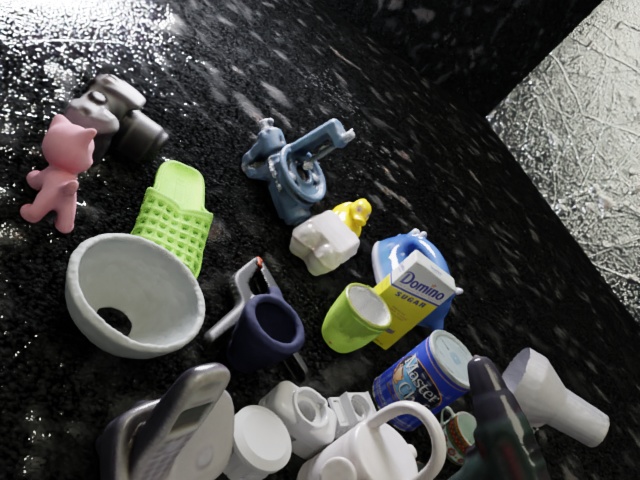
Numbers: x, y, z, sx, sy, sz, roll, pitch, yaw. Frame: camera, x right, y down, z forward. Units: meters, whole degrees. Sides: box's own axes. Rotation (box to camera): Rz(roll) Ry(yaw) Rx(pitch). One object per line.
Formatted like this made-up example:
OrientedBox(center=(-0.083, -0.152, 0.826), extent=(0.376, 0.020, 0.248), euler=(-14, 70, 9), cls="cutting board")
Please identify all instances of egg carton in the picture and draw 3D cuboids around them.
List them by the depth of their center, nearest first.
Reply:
OrientedBox(center=(0.010, 0.004, 1.076), extent=(0.107, 0.069, 0.151), euler=(47, 28, 6), cls="egg carton")

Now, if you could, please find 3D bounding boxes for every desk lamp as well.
OrientedBox(center=(0.350, 0.310, 0.958), extent=(0.203, 0.213, 0.118), euler=(44, 28, 1), cls="desk lamp")

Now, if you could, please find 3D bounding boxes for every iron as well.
OrientedBox(center=(0.195, 0.059, 1.168), extent=(0.119, 0.141, 0.258), euler=(20, 36, -37), cls="iron")

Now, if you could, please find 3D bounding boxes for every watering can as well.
OrientedBox(center=(0.064, 0.265, 0.665), extent=(0.101, 0.193, 0.173), euler=(49, 28, 9), cls="watering can")

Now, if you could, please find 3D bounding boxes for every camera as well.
OrientedBox(center=(-0.303, -0.174, 0.873), extent=(0.137, 0.100, 0.143), euler=(35, 30, -17), cls="camera")

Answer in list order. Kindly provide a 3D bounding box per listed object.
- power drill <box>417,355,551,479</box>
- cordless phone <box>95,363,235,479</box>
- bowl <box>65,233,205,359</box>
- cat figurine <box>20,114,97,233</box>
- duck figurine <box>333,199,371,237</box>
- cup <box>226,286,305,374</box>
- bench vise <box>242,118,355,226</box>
OrientedBox(center=(0.208, 0.305, 0.784), extent=(0.076, 0.208, 0.229), euler=(8, 45, -48), cls="power drill")
OrientedBox(center=(-0.119, 0.176, 0.554), extent=(0.148, 0.184, 0.094), euler=(-6, 55, -55), cls="cordless phone")
OrientedBox(center=(-0.224, 0.076, 0.669), extent=(0.168, 0.074, 0.167), euler=(32, 30, -21), cls="bowl")
OrientedBox(center=(-0.321, -0.093, 0.724), extent=(0.067, 0.117, 0.127), euler=(19, 37, -38), cls="cat figurine")
OrientedBox(center=(0.073, -0.053, 1.216), extent=(0.078, 0.086, 0.104), euler=(30, 31, -25), cls="duck figurine")
OrientedBox(center=(-0.082, 0.124, 0.768), extent=(0.092, 0.094, 0.117), euler=(29, 32, -26), cls="cup")
OrientedBox(center=(-0.046, -0.163, 1.069), extent=(0.207, 0.219, 0.122), euler=(46, 28, 4), cls="bench vise")
